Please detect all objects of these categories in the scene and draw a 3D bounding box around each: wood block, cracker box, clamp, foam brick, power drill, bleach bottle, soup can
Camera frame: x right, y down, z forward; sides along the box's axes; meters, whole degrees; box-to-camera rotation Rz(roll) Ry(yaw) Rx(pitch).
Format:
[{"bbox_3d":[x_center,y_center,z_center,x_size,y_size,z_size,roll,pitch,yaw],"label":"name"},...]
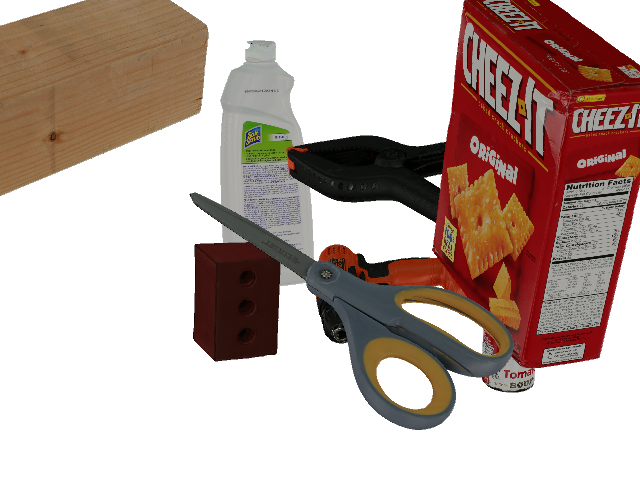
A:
[{"bbox_3d":[-0.198,-0.126,0.859,0.090,0.091,0.205,36,45,27],"label":"wood block"},{"bbox_3d":[0.146,-0.043,0.750,0.072,0.214,0.164,-8,34,-16],"label":"cracker box"},{"bbox_3d":[0.073,-0.065,0.950,0.210,0.036,0.164,12,35,26],"label":"clamp"},{"bbox_3d":[-0.064,0.044,0.804,0.052,0.078,0.051,-4,14,-24],"label":"foam brick"},{"bbox_3d":[0.088,0.057,1.226,0.187,0.057,0.184,-1,28,-1],"label":"power drill"},{"bbox_3d":[-0.053,-0.080,1.109,0.102,0.251,0.068,-5,16,-21],"label":"bleach bottle"},{"bbox_3d":[0.239,0.132,1.346,0.068,0.102,0.068,0,20,0],"label":"soup can"}]

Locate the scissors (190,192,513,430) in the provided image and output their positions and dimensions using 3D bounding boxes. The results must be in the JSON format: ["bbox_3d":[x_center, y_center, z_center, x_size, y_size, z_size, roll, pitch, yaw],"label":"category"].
[{"bbox_3d":[0.002,0.038,0.573,0.202,0.096,0.016,20,-40,9],"label":"scissors"}]
